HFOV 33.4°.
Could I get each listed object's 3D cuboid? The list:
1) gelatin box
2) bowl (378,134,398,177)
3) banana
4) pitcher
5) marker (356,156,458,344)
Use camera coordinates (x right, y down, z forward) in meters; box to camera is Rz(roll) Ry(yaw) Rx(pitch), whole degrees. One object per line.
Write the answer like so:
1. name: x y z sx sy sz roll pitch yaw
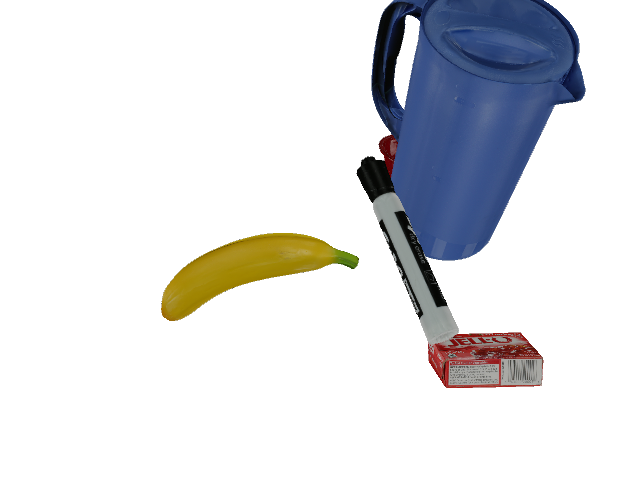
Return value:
1. gelatin box: 0.145 0.105 0.951 0.089 0.030 0.073 -1 12 -4
2. bowl: 0.144 -0.077 1.274 0.162 0.055 0.162 8 24 -4
3. banana: -0.069 0.030 0.908 0.198 0.037 0.069 -15 -47 26
4. pitcher: 0.122 -0.102 0.957 0.145 0.149 0.243 -2 -41 -13
5. marker: 0.049 0.003 0.628 0.020 0.121 0.020 -19 -22 -8
